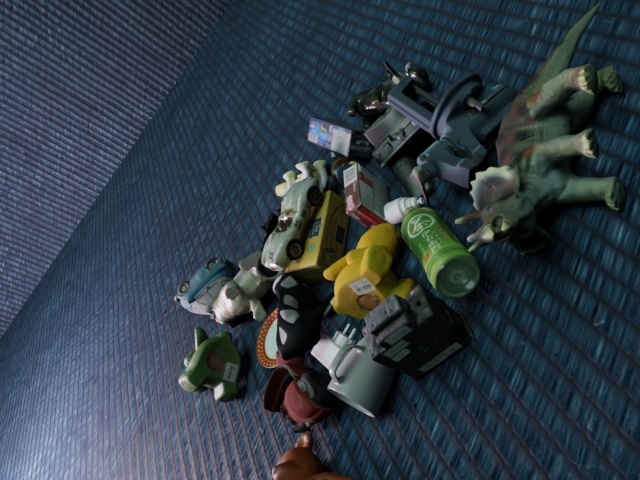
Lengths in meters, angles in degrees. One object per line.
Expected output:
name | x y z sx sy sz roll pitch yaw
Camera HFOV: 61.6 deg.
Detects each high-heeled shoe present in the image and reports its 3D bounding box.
high-heeled shoe | -0.062 0.141 0.979 0.145 0.086 0.249 -50 20 -19

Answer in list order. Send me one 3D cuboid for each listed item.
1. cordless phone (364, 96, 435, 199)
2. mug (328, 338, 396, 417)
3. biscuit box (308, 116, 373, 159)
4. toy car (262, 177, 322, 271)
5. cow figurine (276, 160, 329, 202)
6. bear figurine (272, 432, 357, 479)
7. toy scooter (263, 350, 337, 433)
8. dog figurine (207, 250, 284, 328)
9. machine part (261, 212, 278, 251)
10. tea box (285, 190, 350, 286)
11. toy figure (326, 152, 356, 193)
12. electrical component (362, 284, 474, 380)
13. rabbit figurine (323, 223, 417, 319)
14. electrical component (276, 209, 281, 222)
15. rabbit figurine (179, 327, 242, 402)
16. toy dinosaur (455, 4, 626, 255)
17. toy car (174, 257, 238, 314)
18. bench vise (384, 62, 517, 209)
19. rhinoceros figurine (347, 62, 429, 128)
cordless phone | 0.176 -0.164 0.977 0.146 0.088 0.184 -44 47 20
mug | 0.064 0.191 0.806 0.081 0.109 0.107 -2 50 57
biscuit box | 0.042 -0.227 1.181 0.203 0.063 0.059 37 124 57
toy car | -0.055 -0.035 1.051 0.074 0.056 0.201 -2 64 54
cow figurine | -0.040 -0.106 1.185 0.167 0.068 0.098 -28 72 58
bear figurine | -0.020 0.356 0.761 0.196 0.131 0.120 29 85 51
toy scooter | -0.045 0.262 0.912 0.135 0.075 0.184 -61 34 9
dog figurine | -0.162 0.103 1.177 0.172 0.121 0.190 -45 10 -27
machine part | -0.114 0.007 1.213 0.039 0.084 0.138 32 100 32
tea box | -0.002 -0.003 1.072 0.098 0.068 0.169 -22 47 43
toy figure | 0.052 -0.136 1.118 0.064 0.057 0.155 -49 29 5
electrical component | 0.128 0.126 0.741 0.115 0.134 0.058 -42 37 20
rabbit figurine | 0.090 0.049 0.898 0.162 0.122 0.173 -37 24 44
electrical component | -0.061 -0.008 1.163 0.075 0.048 0.119 4 96 56
rabbit figurine | -0.245 0.263 1.137 0.170 0.121 0.159 -39 42 51
toy dinosaur | 0.305 -0.139 0.747 0.192 0.131 0.405 -15 47 46
toy car | -0.257 0.125 1.287 0.161 0.109 0.103 -43 58 4
bench vise | 0.194 -0.197 0.889 0.223 0.128 0.241 -48 63 3
rhinoceros figurine | 0.143 -0.298 1.121 0.190 0.073 0.112 -14 44 49
